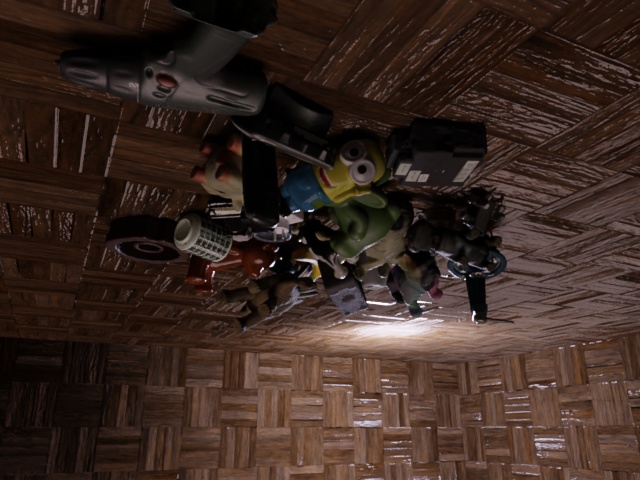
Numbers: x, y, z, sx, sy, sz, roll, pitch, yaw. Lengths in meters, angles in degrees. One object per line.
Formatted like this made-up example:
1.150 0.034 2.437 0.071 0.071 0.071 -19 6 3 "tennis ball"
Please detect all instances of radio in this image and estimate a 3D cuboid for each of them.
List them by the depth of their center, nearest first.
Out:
0.052 0.088 1.266 0.073 0.131 0.229 -21 153 6 "radio"

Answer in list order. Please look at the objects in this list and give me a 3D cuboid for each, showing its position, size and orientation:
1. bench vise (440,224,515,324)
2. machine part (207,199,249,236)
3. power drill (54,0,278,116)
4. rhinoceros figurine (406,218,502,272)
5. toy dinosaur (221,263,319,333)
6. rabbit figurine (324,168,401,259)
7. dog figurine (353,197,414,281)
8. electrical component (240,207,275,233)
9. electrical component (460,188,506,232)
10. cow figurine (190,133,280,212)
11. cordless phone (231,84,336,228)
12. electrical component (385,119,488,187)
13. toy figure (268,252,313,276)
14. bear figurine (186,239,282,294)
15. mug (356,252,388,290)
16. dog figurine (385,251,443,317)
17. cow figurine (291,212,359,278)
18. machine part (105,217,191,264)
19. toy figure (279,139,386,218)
0.336 0.079 1.156 0.129 0.241 0.223 1 145 6 "bench vise"
-0.174 -0.048 1.066 0.084 0.039 0.138 -10 158 2 "machine part"
-0.151 -0.202 0.567 0.232 0.086 0.207 8 155 -26 "power drill"
0.251 0.005 1.011 0.190 0.073 0.112 13 -175 -29 "rhinoceros figurine"
-0.121 0.138 1.256 0.198 0.105 0.471 -15 175 -35 "toy dinosaur"
0.050 -0.062 0.917 0.159 0.121 0.170 -20 138 35 "rabbit figurine"
0.150 -0.017 1.085 0.172 0.121 0.190 -27 166 -47 "dog figurine"
-0.116 -0.065 0.965 0.048 0.075 0.119 -2 158 9 "electrical component"
0.308 -0.055 1.006 0.045 0.078 0.102 21 172 42 "electrical component"
-0.127 -0.099 0.825 0.127 0.085 0.195 25 169 -31 "cow figurine"
-0.042 -0.095 0.712 0.146 0.184 0.089 18 149 -40 "cordless phone"
0.169 -0.128 0.809 0.134 0.058 0.115 2 158 -6 "electrical component"
-0.072 0.068 1.364 0.064 0.057 0.154 18 179 43 "toy figure"
-0.190 0.056 1.227 0.196 0.132 0.120 6 158 0 "bear figurine"
0.132 0.059 1.261 0.081 0.107 0.110 12 159 -34 "mug"
0.218 0.067 1.290 0.108 0.192 0.219 -32 135 -12 "dog figurine"
-0.004 -0.002 1.064 0.168 0.068 0.098 37 171 40 "cow figurine"
-0.373 0.002 1.174 0.179 0.056 0.179 1 160 0 "machine part"
0.012 -0.097 0.825 0.180 0.089 0.082 -25 113 21 "toy figure"
